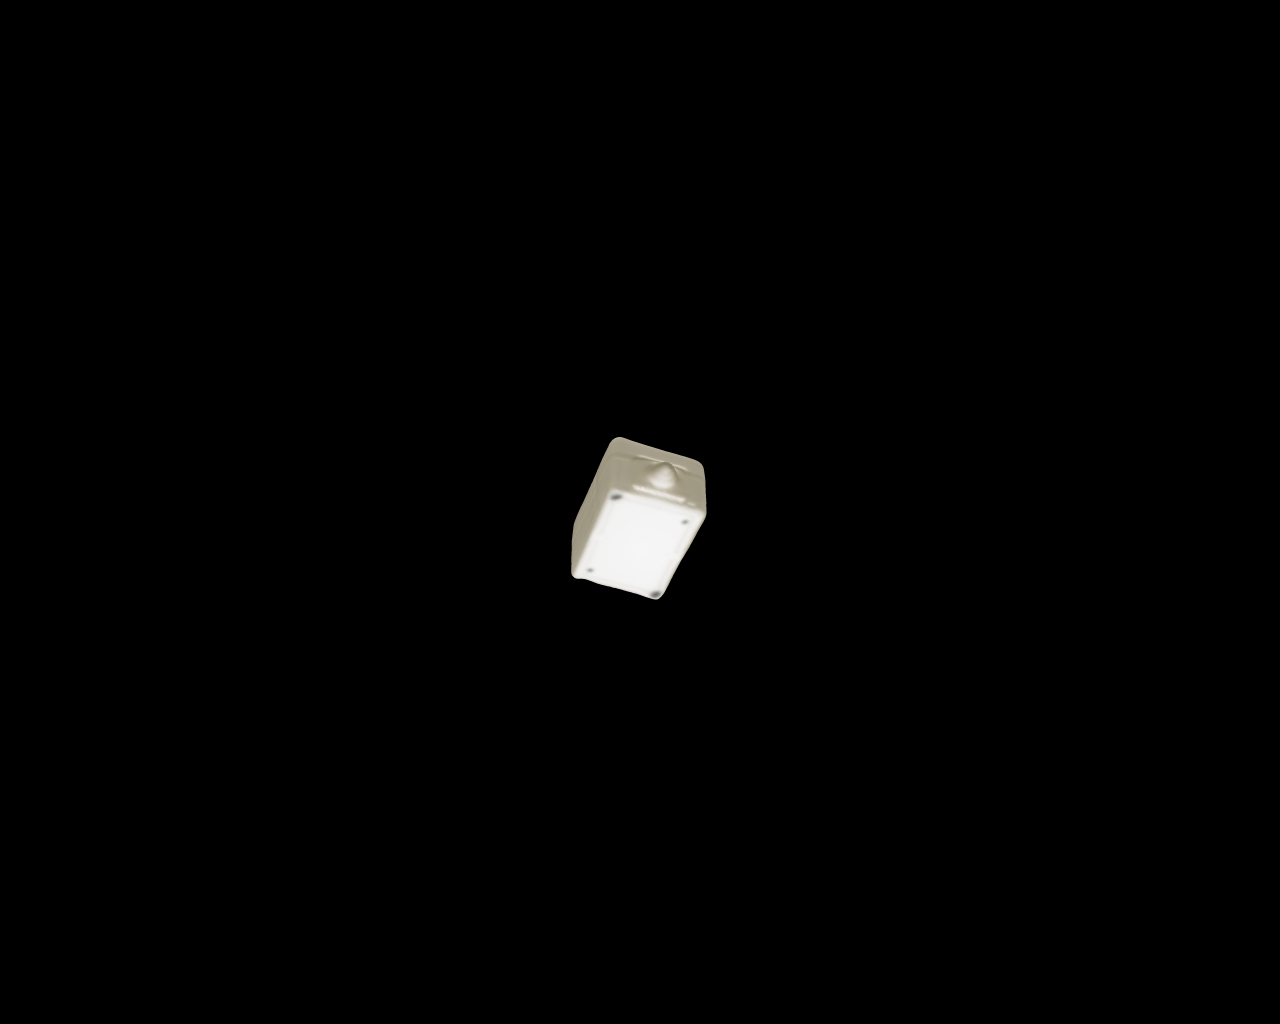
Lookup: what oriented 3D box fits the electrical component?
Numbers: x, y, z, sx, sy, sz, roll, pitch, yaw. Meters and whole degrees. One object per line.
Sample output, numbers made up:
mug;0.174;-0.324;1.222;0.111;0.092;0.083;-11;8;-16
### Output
electrical component;0.001;-0.003;0.650;0.062;0.096;0.061;16;40;-13
